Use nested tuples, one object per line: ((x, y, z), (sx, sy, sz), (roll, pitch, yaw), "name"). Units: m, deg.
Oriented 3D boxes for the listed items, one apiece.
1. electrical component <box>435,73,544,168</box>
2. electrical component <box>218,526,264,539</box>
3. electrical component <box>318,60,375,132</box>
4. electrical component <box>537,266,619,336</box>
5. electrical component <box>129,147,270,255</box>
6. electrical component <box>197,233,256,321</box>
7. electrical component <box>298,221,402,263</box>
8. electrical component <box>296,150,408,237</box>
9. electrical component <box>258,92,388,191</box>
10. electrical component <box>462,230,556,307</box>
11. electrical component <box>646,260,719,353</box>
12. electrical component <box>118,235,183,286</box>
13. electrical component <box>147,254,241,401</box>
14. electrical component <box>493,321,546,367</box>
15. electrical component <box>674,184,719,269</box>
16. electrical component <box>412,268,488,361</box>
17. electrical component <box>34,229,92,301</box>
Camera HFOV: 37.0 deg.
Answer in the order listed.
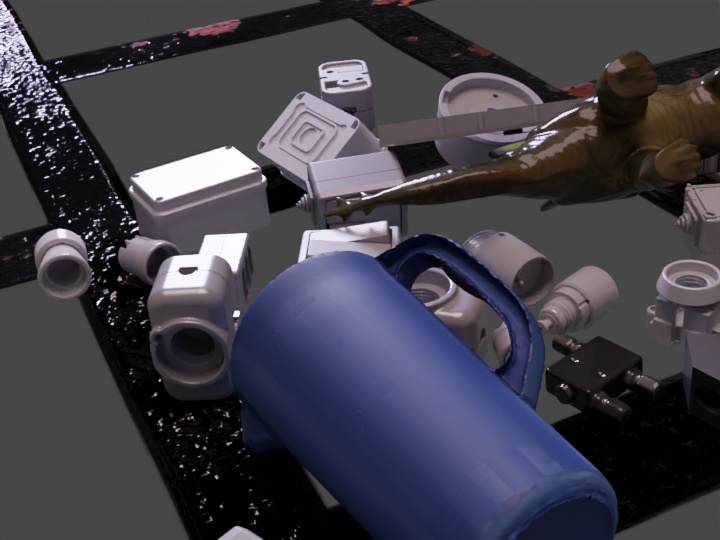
((0.125, -0.136, 1.060), (0.108, 0.060, 0.108), (5, 49, -6), "electrical component")
((-0.069, 0.182, 0.563), (0.061, 0.061, 0.096), (21, 40, 37), "electrical component")
((-0.014, -0.184, 1.174), (0.054, 0.059, 0.095), (-7, 31, -2), "electrical component")
((0.160, 0.027, 0.809), (0.078, 0.040, 0.040), (-29, 38, -34), "electrical component")
((-0.148, -0.065, 0.997), (0.113, 0.057, 0.078), (-21, 34, -24), "electrical component")
((-0.130, 0.007, 0.882), (0.077, 0.047, 0.065), (-3, 31, 5), "electrical component")
((0.000, 0.000, 0.860), (0.096, 0.061, 0.061), (-3, 31, 5), "electrical component")
((-0.008, -0.059, 0.954), (0.096, 0.061, 0.061), (-10, 43, -7), "electrical component")
((-0.034, -0.113, 1.030), (0.078, 0.057, 0.113), (-52, 42, -3), "electrical component")
((0.116, -0.007, 0.871), (0.043, 0.043, 0.081), (-19, 33, -22), "electrical component")
((0.240, 0.027, 0.782), (0.066, 0.055, 0.048), (22, 40, 38), "electrical component")
((-0.181, -0.009, 0.927), (0.040, 0.040, 0.046), (-30, 32, -35), "electrical component")
((-0.117, 0.044, 0.770), (0.054, 0.095, 0.059), (-3, 31, 4), "electrical component")
((0.115, 0.062, 0.763), (0.035, 0.035, 0.061), (-6, 33, -1), "electrical component")
((0.300, -0.031, 0.865), (0.096, 0.061, 0.061), (-4, 31, 3), "electrical component")
((0.044, 0.037, 0.793), (0.095, 0.059, 0.053), (7, 33, 20), "electrical component")
((-0.256, -0.005, 0.926), (0.045, 0.045, 0.055), (-13, 31, -13), "electrical component")
